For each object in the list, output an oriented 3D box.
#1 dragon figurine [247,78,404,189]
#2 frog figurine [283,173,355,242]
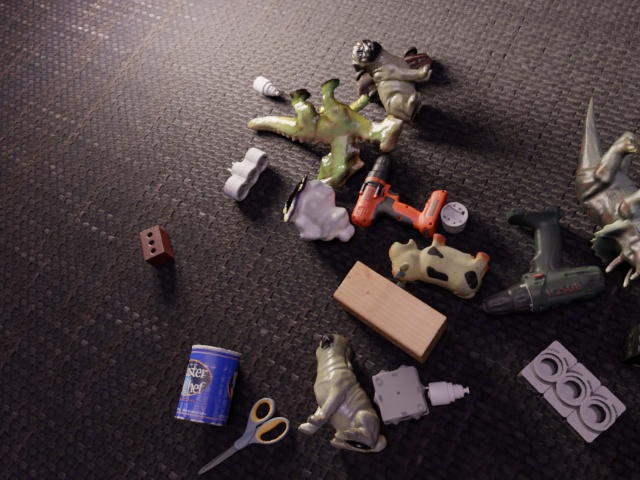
[{"bbox_3d":[0.006,-0.237,1.231,0.408,0.121,0.246,-14,69,25],"label":"dragon figurine"},{"bbox_3d":[0.004,-0.058,1.160,0.159,0.121,0.140,27,62,-15],"label":"frog figurine"}]
